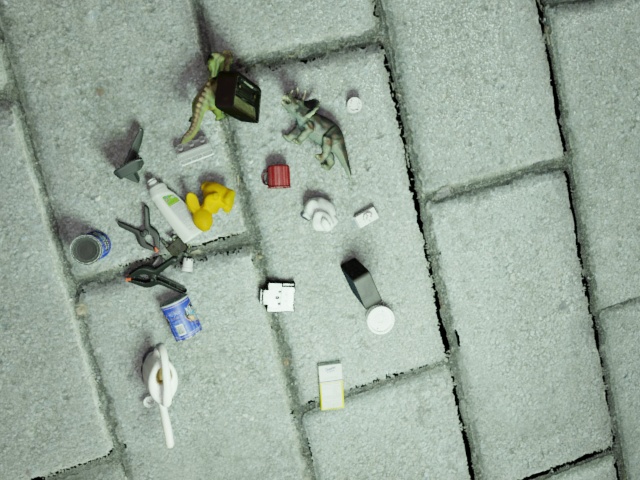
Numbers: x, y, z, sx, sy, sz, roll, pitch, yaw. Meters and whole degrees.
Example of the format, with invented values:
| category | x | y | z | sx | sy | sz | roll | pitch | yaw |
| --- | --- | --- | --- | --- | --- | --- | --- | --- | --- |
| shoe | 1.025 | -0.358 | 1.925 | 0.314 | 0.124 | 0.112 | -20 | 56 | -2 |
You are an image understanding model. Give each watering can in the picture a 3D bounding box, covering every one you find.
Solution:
| category | x | y | z | sx | sy | sz | roll | pitch | yaw |
| --- | --- | --- | --- | --- | --- | --- | --- | --- | --- |
| watering can | -0.553 | 0.521 | 1.794 | 0.104 | 0.225 | 0.346 | -4 | 95 | -28 |

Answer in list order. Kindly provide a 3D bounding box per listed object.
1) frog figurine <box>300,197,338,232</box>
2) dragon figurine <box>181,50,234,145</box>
| category | x | y | z | sx | sy | sz | roll | pitch | yaw |
| --- | --- | --- | --- | --- | --- | --- | --- | --- | --- |
| frog figurine | 0.006 | -0.095 | 1.885 | 0.136 | 0.160 | 0.123 | 44 | 85 | -11 |
| dragon figurine | -0.373 | -0.513 | 1.724 | 0.122 | 0.420 | 0.237 | 13 | 132 | 3 |
